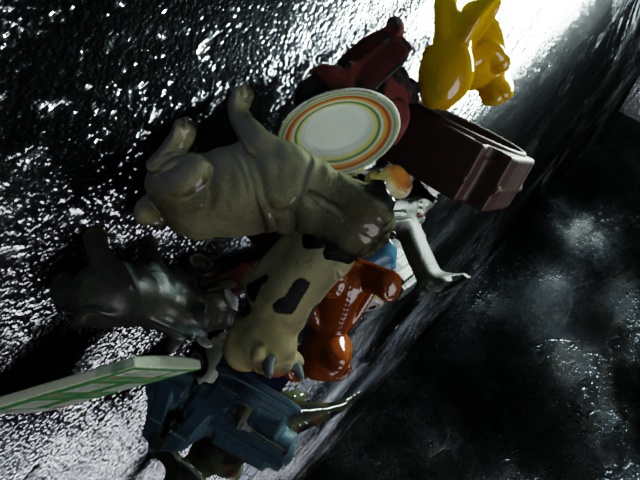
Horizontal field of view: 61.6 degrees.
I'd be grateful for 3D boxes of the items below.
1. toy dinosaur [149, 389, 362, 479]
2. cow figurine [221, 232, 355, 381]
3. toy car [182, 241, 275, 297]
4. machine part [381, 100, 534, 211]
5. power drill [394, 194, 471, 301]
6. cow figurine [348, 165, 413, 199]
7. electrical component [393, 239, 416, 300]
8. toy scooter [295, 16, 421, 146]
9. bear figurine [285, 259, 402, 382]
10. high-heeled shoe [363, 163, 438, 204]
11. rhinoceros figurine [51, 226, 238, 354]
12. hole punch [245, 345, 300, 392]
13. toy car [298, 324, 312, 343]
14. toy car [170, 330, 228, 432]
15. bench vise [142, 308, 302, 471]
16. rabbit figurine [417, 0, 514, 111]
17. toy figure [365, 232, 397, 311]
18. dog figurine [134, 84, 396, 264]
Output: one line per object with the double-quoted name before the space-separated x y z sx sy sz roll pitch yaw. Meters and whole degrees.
"toy dinosaur" -0.116 0.328 0.895 0.405 0.131 0.192 -29 164 -7
"cow figurine" -0.036 0.066 0.590 0.195 0.127 0.085 -51 142 8
"toy car" -0.109 0.048 0.667 0.202 0.053 0.089 -18 144 -56
"machine part" 0.185 -0.126 0.755 0.201 0.202 0.087 -9 131 -56
"power drill" 0.182 -0.004 0.950 0.232 0.207 0.086 -7 160 -47
"cow figurine" 0.029 -0.056 0.675 0.167 0.068 0.098 0 151 -24
"electrical component" 0.114 0.047 0.984 0.115 0.134 0.058 -29 152 -41
"toy scooter" 0.063 -0.173 0.607 0.135 0.075 0.183 -49 150 16
"bear figurine" 0.022 0.121 0.749 0.120 0.132 0.195 9 95 -20
"high-heeled shoe" 0.064 -0.085 0.813 0.249 0.145 0.086 -1 118 -26
"rhinoceros figurine" -0.153 0.053 0.509 0.073 0.112 0.190 -56 150 5
"hole punch" -0.098 0.197 0.878 0.115 0.092 0.142 -6 135 -56
"toy car" -0.025 0.095 0.839 0.103 0.109 0.161 -1 120 -40
"toy car" -0.172 0.216 0.799 0.073 0.056 0.201 -12 136 -57
"bench vise" -0.106 0.164 0.677 0.240 0.224 0.128 -61 164 -21
"rabbit figurine" 0.181 -0.228 0.678 0.173 0.122 0.162 -44 147 -42
"toy figure" 0.080 0.039 0.855 0.082 0.089 0.179 -6 135 -2
"dog figurine" -0.048 -0.025 0.481 0.172 0.191 0.121 -45 157 -9
